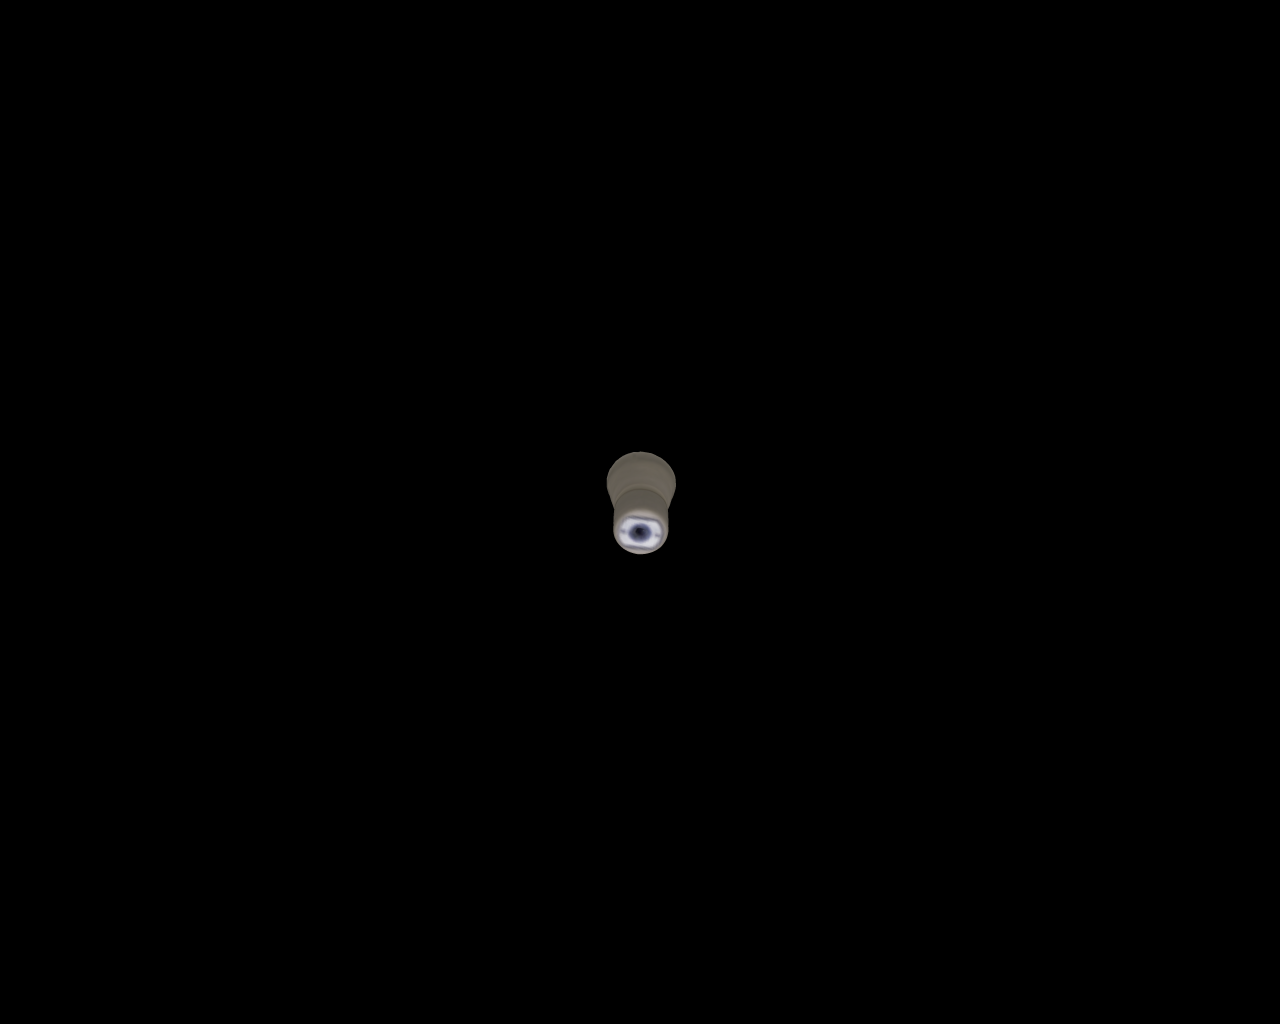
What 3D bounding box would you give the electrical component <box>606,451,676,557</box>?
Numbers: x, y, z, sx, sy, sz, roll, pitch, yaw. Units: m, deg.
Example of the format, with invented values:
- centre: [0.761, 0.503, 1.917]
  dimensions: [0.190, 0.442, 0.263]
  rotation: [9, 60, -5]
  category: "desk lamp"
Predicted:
- centre: [0.001, -0.003, 0.650]
  dimensions: [0.044, 0.044, 0.065]
  rotation: [0, 31, 0]
  category: "electrical component"
